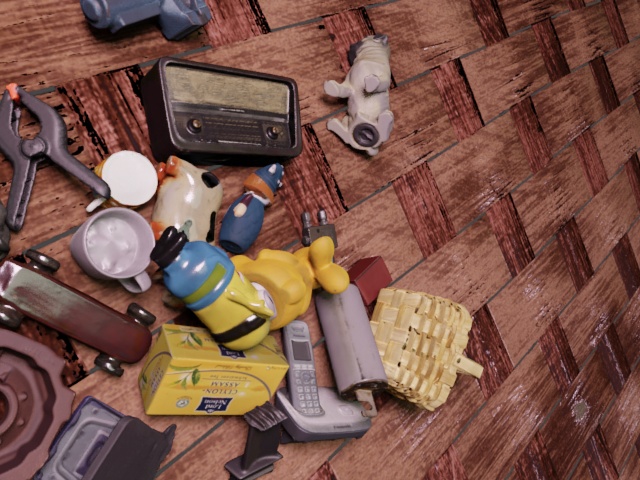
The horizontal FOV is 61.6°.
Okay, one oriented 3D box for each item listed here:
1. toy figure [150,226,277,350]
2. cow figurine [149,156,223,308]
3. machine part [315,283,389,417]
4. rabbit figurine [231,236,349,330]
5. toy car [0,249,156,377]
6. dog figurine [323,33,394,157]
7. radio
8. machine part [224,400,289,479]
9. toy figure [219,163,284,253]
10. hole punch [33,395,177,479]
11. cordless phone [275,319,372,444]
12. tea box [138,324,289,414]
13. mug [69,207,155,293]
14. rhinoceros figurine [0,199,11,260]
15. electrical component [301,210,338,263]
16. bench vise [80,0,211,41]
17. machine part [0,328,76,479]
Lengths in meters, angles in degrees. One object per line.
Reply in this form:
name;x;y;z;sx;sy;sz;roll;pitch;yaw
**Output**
toy figure;-0.130;0.062;0.657;0.180;0.089;0.082;43;15;-30
cow figurine;-0.178;-0.004;0.731;0.127;0.085;0.195;17;71;-28
machine part;0.047;0.156;0.834;0.079;0.079;0.243;13;44;-36
rabbit figurine;-0.038;0.049;0.800;0.173;0.162;0.122;-24;88;-57
toy car;-0.293;0.088;0.642;0.202;0.053;0.089;37;72;-32
dog figurine;0.096;-0.268;0.985;0.190;0.121;0.172;-62;154;-46
radio;-0.137;-0.180;0.794;0.229;0.073;0.131;-4;85;-38
machine part;-0.086;0.286;0.744;0.084;0.039;0.138;-4;122;-33
toy figure;-0.101;-0.055;0.808;0.058;0.064;0.154;27;65;-9
hole punch;-0.254;0.259;0.635;0.142;0.092;0.115;-63;149;-29
cordless phone;-0.003;0.217;0.835;0.146;0.089;0.184;11;61;-36
tea box;-0.139;0.174;0.710;0.169;0.068;0.098;12;115;-36
mug;-0.251;0.016;0.653;0.081;0.107;0.109;-50;117;-31
rhinoceros figurine;-0.426;-0.013;0.550;0.190;0.073;0.112;2;92;-39
electrical component;-0.002;-0.003;0.902;0.063;0.021;0.094;-10;90;-38
bench vise;-0.248;-0.386;0.715;0.224;0.129;0.240;-40;114;-34
machine part;-0.361;0.180;0.573;0.179;0.056;0.179;8;77;-36
